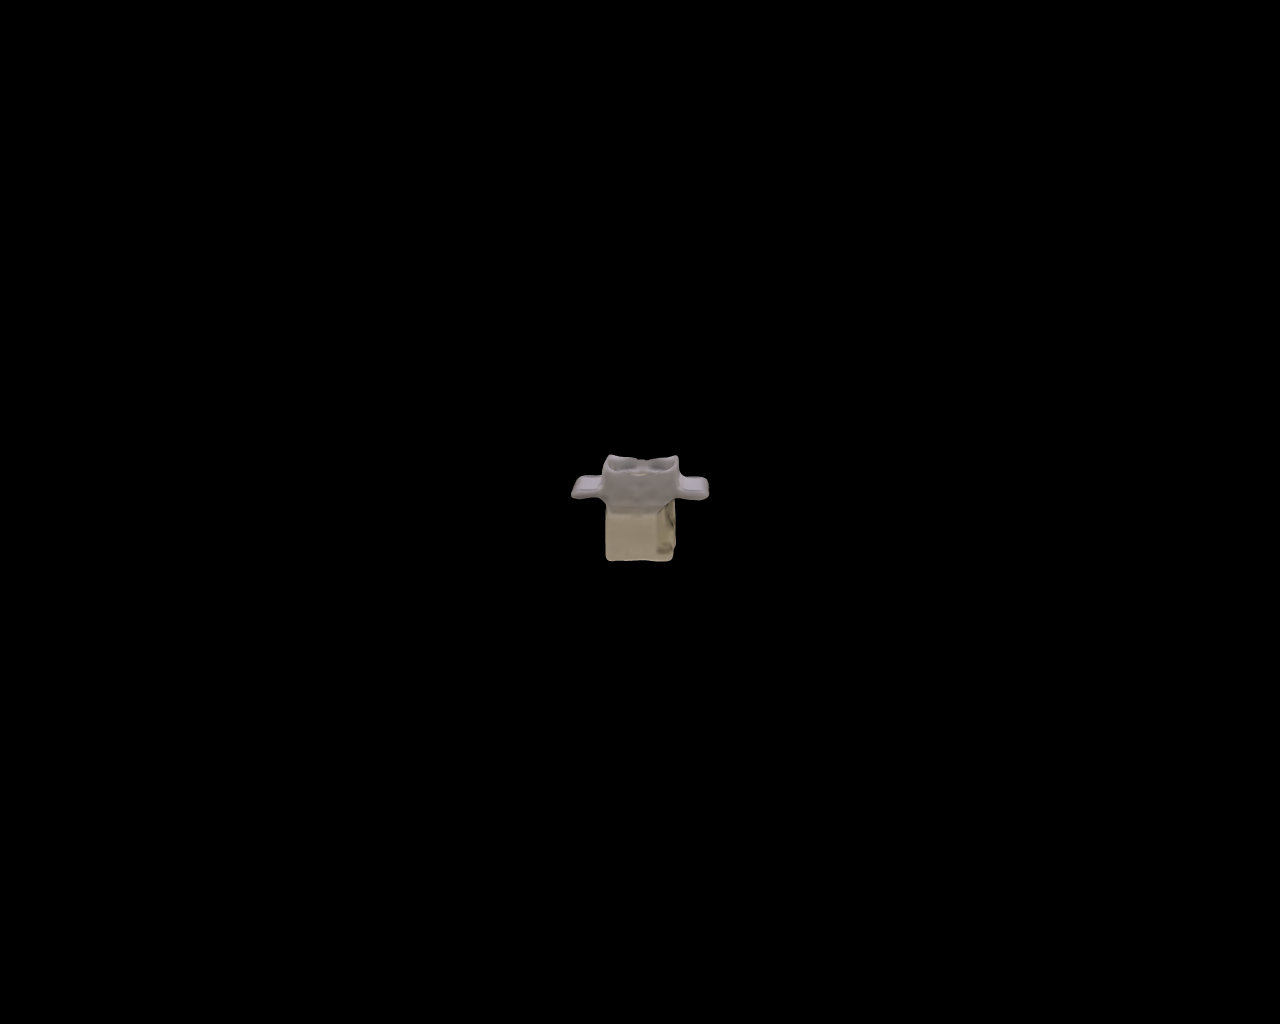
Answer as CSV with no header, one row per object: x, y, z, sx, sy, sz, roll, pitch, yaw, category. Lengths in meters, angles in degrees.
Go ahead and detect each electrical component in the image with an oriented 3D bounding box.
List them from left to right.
0.001,-0.003,0.650,0.081,0.063,0.042,1,16,5,electrical component
